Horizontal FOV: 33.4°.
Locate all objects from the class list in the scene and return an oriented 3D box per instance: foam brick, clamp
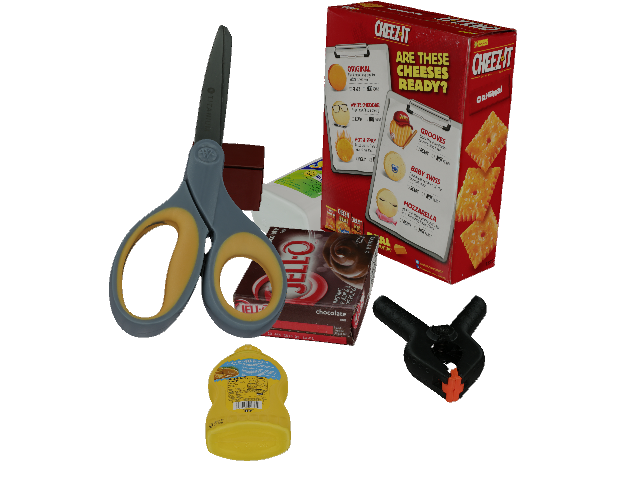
[{"bbox_3d":[-0.097,-0.067,1.100,0.078,0.051,0.053,4,31,-1],"label":"foam brick"},{"bbox_3d":[0.129,0.101,1.075,0.120,0.039,0.171,-9,31,-9],"label":"clamp"}]

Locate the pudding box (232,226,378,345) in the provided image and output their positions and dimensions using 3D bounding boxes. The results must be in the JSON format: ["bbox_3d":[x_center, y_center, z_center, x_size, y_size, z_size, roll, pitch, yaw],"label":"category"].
[{"bbox_3d":[-0.008,0.032,0.803,0.090,0.039,0.113,6,27,10],"label":"pudding box"}]

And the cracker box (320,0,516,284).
[{"bbox_3d":[0.081,-0.090,0.936,0.071,0.214,0.164,-19,30,-40],"label":"cracker box"}]

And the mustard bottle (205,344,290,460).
[{"bbox_3d":[-0.086,0.182,1.272,0.096,0.058,0.191,-3,27,-3],"label":"mustard bottle"}]

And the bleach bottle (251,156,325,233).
[{"bbox_3d":[0.033,-0.080,1.353,0.103,0.068,0.250,25,43,34],"label":"bleach bottle"}]

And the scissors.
[{"bbox_3d":[-0.045,-0.029,0.563,0.096,0.201,0.016,22,-33,0],"label":"scissors"}]
